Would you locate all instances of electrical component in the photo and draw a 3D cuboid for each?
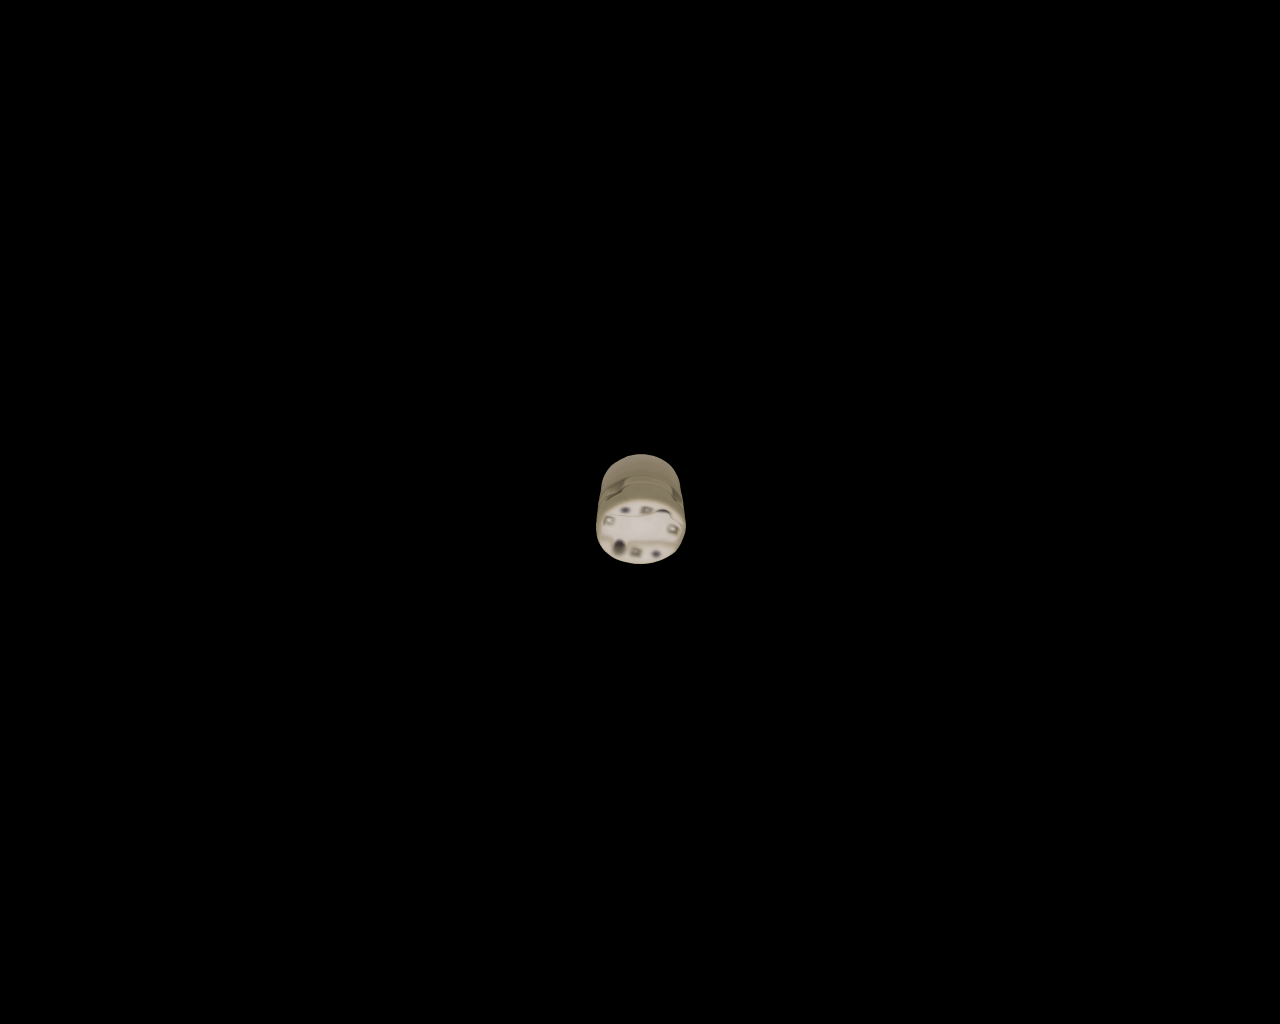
[{"bbox_3d":[0.001,-0.003,0.650,0.055,0.055,0.047,0,40,0],"label":"electrical component"}]
